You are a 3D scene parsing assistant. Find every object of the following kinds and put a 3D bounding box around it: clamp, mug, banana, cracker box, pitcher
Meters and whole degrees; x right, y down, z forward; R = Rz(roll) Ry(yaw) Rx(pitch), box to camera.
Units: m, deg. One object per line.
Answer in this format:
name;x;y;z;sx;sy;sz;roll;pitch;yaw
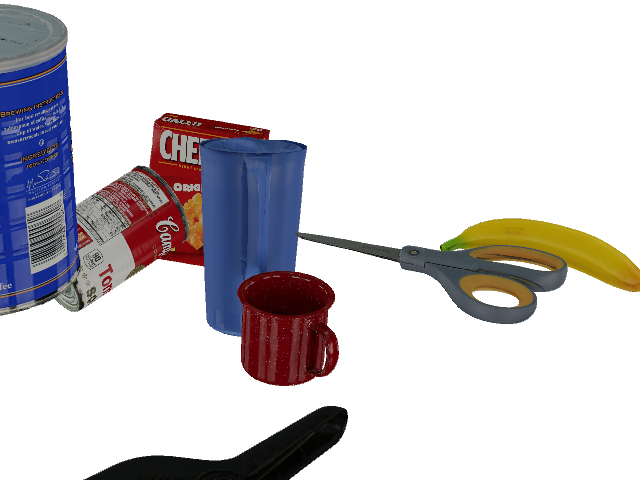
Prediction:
clamp;-0.051;0.139;0.573;0.209;0.036;0.165;0;19;-13
mug;-0.026;0.090;1.021;0.117;0.081;0.093;25;33;37
banana;0.221;0.011;1.040;0.198;0.037;0.069;9;47;24
cracker box;-0.172;-0.069;1.594;0.164;0.214;0.072;10;20;6
pitcher;-0.087;-0.005;1.332;0.145;0.243;0.148;12;16;36

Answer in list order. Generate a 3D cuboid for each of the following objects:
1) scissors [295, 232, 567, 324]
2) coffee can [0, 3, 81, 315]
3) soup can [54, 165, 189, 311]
scissors;0.071;0.023;0.753;0.202;0.016;0.096;3;30;11
coffee can;-0.184;-0.045;0.571;0.103;0.140;0.103;2;28;-1
soup can;-0.157;-0.002;0.788;0.102;0.068;0.069;-36;20;-29
